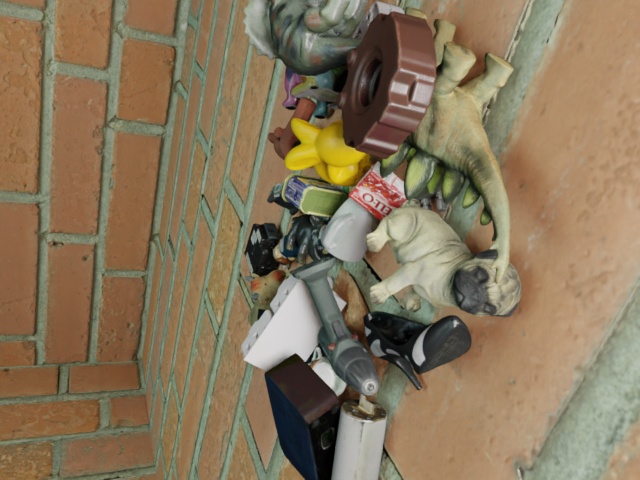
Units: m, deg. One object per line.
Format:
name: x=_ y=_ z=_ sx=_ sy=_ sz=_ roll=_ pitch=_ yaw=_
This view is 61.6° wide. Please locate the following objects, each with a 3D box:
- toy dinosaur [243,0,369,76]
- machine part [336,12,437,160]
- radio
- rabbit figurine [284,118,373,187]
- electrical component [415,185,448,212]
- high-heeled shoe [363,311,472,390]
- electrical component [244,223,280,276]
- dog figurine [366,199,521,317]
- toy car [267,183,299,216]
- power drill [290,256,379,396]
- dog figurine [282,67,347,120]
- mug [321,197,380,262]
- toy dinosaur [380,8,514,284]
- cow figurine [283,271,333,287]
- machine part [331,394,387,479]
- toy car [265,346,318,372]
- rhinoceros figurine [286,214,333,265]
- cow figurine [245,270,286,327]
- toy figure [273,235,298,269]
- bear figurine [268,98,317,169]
toy dinosaur: x=-0.021 y=-0.345 z=0.891 sx=0.192 sy=0.131 sz=0.405 roll=-62 pitch=37 yaw=34
machine part: x=0.079 y=-0.194 z=0.678 sx=0.179 sy=0.056 sz=0.179 roll=-171 pitch=90 yaw=-69
radio: x=-0.022 y=0.325 z=0.944 sx=0.131 sy=0.073 sz=0.229 roll=33 pitch=141 yaw=44
rabbit figurine: x=0.029 y=-0.151 z=0.859 sx=0.173 sy=0.162 sz=0.121 roll=-90 pitch=12 yaw=-86
electrical component: x=0.161 y=-0.082 z=0.773 sx=0.063 sy=0.021 sz=0.094 roll=-27 pitch=62 yaw=61
high-heeled shoe: x=0.121 y=0.115 z=0.734 sx=0.145 sy=0.086 sz=0.248 roll=58 pitch=157 yaw=27
electrical component: x=-0.141 y=0.024 z=1.353 sx=0.134 sy=0.058 sz=0.115 roll=-65 pitch=35 yaw=37
dog figurine: x=0.167 y=0.015 z=0.687 sx=0.191 sy=0.121 sz=0.172 roll=-13 pitch=78 yaw=49
toy car: x=-0.058 y=-0.095 z=1.151 sx=0.056 sy=0.073 sz=0.202 roll=-64 pitch=16 yaw=-9
power drill: x=0.027 y=0.131 z=0.883 sx=0.207 sy=0.086 sz=0.232 roll=63 pitch=173 yaw=-5
dog figurine: x=-0.009 y=-0.367 z=1.070 sx=0.191 sy=0.108 sz=0.219 roll=162 pitch=111 yaw=-64
mug: x=0.051 y=-0.027 z=0.906 sx=0.081 sy=0.109 sz=0.107 roll=44 pitch=119 yaw=29
toy dinosaur: x=0.154 y=-0.154 z=0.692 sx=0.472 sy=0.105 sz=0.198 roll=-106 pitch=32 yaw=-49
cow figurine: x=-0.045 y=0.129 z=1.095 sx=0.068 sy=0.098 sz=0.167 roll=55 pitch=136 yaw=44
machine part: x=0.060 y=0.351 z=0.870 sx=0.079 sy=0.079 sz=0.243 roll=-158 pitch=73 yaw=-63
toy car: x=-0.062 y=0.275 z=1.108 sx=0.109 sy=0.103 sz=0.161 roll=-133 pitch=53 yaw=-58
rhinoceros figurine: x=-0.002 y=-0.003 z=1.059 sx=0.190 sy=0.073 sz=0.112 roll=30 pitch=103 yaw=64
cow figurine: x=-0.114 y=0.136 z=1.203 sx=0.194 sy=0.127 sz=0.086 roll=115 pitch=144 yaw=-43
toy figure: x=-0.071 y=0.020 z=1.212 sx=0.064 sy=0.058 sz=0.154 roll=-55 pitch=9 yaw=-28
bear figurine: x=-0.033 y=-0.209 z=1.094 sx=0.132 sy=0.120 sz=0.196 roll=-53 pitch=14 yaw=9
